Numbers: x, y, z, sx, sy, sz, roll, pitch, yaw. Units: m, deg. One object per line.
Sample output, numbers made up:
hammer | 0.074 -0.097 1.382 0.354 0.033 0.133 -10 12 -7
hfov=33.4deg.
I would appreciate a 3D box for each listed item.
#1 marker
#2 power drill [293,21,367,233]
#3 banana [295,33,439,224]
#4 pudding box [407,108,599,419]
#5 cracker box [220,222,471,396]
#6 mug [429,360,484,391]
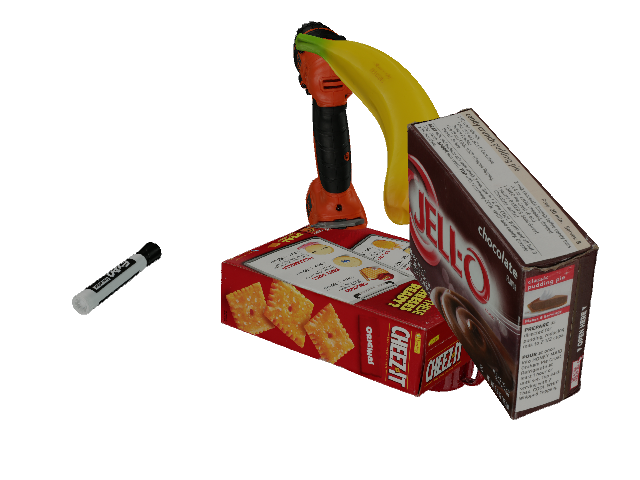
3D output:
marker | -0.183 0.032 0.976 0.020 0.020 0.121 0 24 28
power drill | 0.005 -0.114 1.051 0.057 0.188 0.184 -7 24 -2
banana | 0.043 -0.075 0.681 0.069 0.037 0.198 -12 42 -14
pudding box | 0.076 0.008 0.477 0.039 0.090 0.114 -19 42 -14
cracker box | 0.042 0.053 0.960 0.214 0.072 0.163 18 26 33
mug | 0.141 0.119 1.186 0.093 0.081 0.117 -23 39 -34
